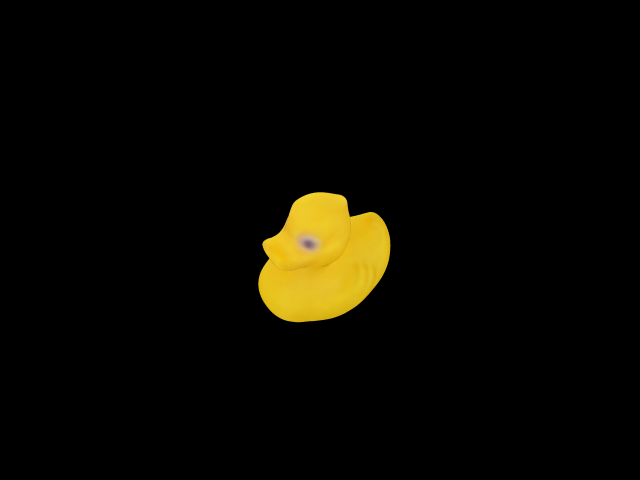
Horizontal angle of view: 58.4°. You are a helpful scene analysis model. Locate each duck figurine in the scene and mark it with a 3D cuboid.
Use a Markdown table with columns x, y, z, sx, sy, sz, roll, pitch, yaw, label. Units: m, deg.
| x | y | z | sx | sy | sz | roll | pitch | yaw | label |
| --- | --- | --- | --- | --- | --- | --- | --- | --- | --- |
| 0.004 | 0.001 | 0.400 | 0.105 | 0.086 | 0.077 | -27 | 57 | -19 | duck figurine |
